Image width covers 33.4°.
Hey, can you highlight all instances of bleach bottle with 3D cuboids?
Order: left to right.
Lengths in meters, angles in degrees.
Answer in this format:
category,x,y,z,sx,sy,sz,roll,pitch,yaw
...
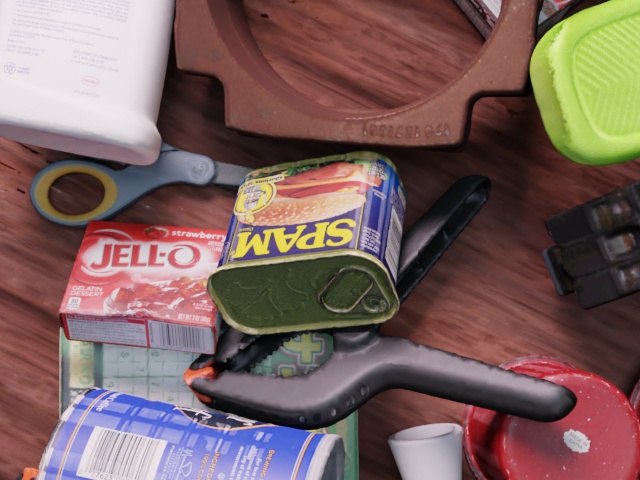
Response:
category,x,y,z,sx,sy,sz,roll,pitch,yaw
bleach bottle,-0.117,-0.175,0.603,0.102,0.068,0.251,11,83,-2

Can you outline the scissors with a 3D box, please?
category,x,y,z,sx,sy,sz,roll,pitch,yaw
scissors,-0.088,-0.028,0.650,0.202,0.016,0.096,26,87,1

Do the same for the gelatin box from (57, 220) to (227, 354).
category,x,y,z,sx,sy,sz,roll,pitch,yaw
gelatin box,-0.098,0.025,0.616,0.089,0.030,0.073,6,47,3

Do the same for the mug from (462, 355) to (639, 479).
category,x,y,z,sx,sy,sz,roll,pitch,yaw
mug,0.133,0.125,0.610,0.093,0.081,0.117,4,85,-2

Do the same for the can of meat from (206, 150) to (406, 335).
category,x,y,z,sx,sy,sz,roll,pitch,yaw
can of meat,-0.004,0.001,0.596,0.102,0.057,0.084,-7,45,19

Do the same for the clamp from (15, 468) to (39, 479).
category,x,y,z,sx,sy,sz,roll,pitch,yaw
clamp,-0.195,0.213,0.603,0.120,0.039,0.171,1,64,36

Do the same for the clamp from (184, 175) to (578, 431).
category,x,y,z,sx,sy,sz,roll,pitch,yaw
clamp,0.025,0.045,0.609,0.210,0.036,0.164,-13,51,9

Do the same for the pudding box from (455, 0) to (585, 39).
category,x,y,z,sx,sy,sz,roll,pitch,yaw
pudding box,0.131,-0.181,0.657,0.113,0.039,0.090,-38,86,-4

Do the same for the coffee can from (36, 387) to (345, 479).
category,x,y,z,sx,sy,sz,roll,pitch,yaw
coffee can,-0.066,0.141,0.565,0.140,0.102,0.103,9,85,11

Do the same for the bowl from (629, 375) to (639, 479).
category,x,y,z,sx,sy,sz,roll,pitch,yaw
bowl,0.262,0.123,0.621,0.162,0.055,0.162,1,85,-7
